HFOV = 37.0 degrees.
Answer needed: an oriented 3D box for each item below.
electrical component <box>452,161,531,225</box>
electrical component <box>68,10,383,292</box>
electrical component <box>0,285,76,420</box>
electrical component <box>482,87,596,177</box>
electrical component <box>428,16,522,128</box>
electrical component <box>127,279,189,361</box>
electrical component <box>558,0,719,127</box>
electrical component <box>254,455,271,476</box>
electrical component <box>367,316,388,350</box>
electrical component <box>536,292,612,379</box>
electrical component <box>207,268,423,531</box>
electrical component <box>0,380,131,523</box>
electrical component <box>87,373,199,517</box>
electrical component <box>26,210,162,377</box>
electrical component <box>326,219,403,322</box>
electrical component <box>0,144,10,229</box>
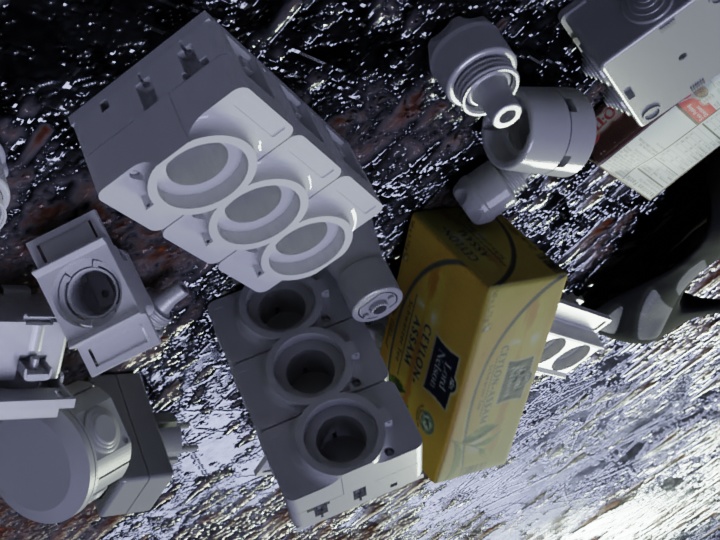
[{"bbox_3d":[0.092,-0.058,0.701,0.061,0.035,0.035,-35,148,8],"label":"electrical component"},{"bbox_3d":[-0.063,-0.051,0.565,0.089,0.061,0.150,-34,148,13],"label":"electrical component"},{"bbox_3d":[-0.223,0.044,0.580,0.121,0.079,0.063,3,110,-40],"label":"electrical component"},{"bbox_3d":[0.107,-0.085,0.652,0.047,0.055,0.055,-1,141,-31],"label":"electrical component"},{"bbox_3d":[0.066,-0.104,0.582,0.043,0.062,0.043,-19,148,-12],"label":"electrical component"},{"bbox_3d":[-0.132,0.027,0.659,0.061,0.035,0.035,-36,148,10],"label":"electrical component"},{"bbox_3d":[0.176,-0.139,0.627,0.100,0.048,0.100,-35,148,15],"label":"electrical component"},{"bbox_3d":[-0.046,0.136,0.857,0.081,0.063,0.042,-1,140,-36],"label":"electrical component"},{"bbox_3d":[0.024,0.048,0.807,0.061,0.035,0.035,6,136,-39],"label":"electrical component"},{"bbox_3d":[0.134,0.042,0.852,0.079,0.063,0.121,-42,146,24],"label":"electrical component"},{"bbox_3d":[-0.030,0.075,0.693,0.089,0.150,0.061,-21,149,-10],"label":"electrical component"},{"bbox_3d":[-0.185,0.109,0.659,0.080,0.080,0.051,-43,172,25],"label":"electrical component"},{"bbox_3d":[-0.146,0.116,0.733,0.076,0.083,0.047,1,140,-38],"label":"electrical component"},{"bbox_3d":[-0.143,0.013,0.592,0.042,0.081,0.064,-26,178,0],"label":"electrical component"},{"bbox_3d":[0.000,0.000,0.686,0.044,0.065,0.044,-19,148,-12],"label":"electrical component"},{"bbox_3d":[-0.185,-0.032,0.502,0.048,0.062,0.048,-19,148,-12],"label":"electrical component"}]
